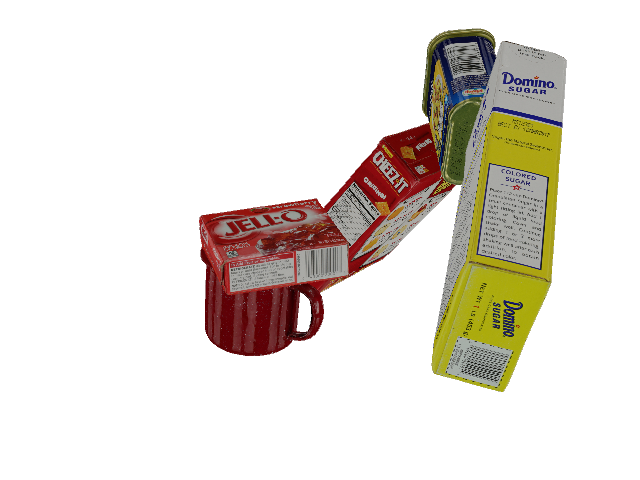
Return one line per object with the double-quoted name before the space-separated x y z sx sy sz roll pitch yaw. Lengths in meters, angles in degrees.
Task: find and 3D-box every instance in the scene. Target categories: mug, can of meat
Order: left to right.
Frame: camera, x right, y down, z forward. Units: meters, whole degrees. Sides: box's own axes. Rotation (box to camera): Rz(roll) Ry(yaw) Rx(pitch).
"mug" -0.048 0.050 0.921 0.117 0.081 0.093 18 29 25
"can of meat" 0.121 -0.109 0.883 0.057 0.084 0.102 -5 -39 -3

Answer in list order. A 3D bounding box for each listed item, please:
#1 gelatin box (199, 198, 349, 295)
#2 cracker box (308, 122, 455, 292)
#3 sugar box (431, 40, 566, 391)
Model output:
"gelatin box" -0.033 0.002 0.734 0.089 0.030 0.073 -8 28 -15
"cracker box" 0.073 -0.043 1.247 0.163 0.072 0.214 -25 -19 -51
"sugar box" 0.099 -0.017 0.575 0.048 0.176 0.093 15 -42 4
